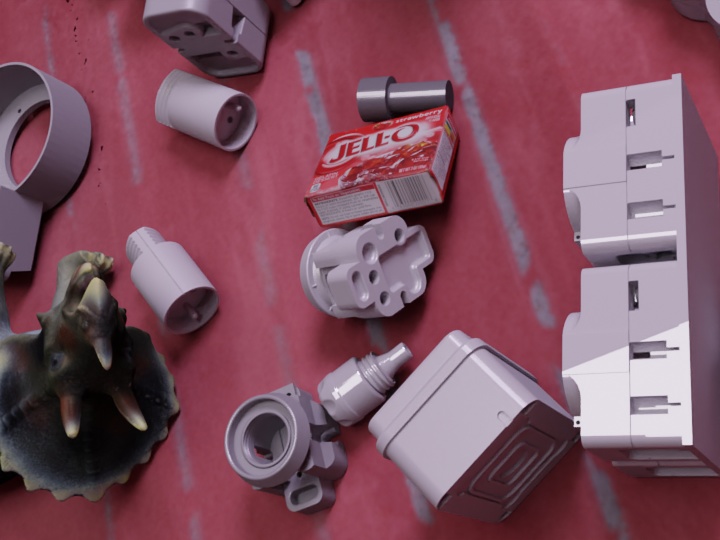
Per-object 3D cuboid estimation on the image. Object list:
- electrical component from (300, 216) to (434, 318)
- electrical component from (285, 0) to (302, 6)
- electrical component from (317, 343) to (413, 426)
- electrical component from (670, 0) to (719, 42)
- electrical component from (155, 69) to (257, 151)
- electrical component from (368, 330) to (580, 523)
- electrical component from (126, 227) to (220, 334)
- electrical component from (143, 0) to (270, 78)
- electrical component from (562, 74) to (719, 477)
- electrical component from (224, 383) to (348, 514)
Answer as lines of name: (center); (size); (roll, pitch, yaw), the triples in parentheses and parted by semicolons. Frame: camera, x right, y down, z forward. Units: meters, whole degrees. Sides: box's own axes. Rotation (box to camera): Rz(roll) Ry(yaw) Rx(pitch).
electrical component: (0.000, 0.000, 0.675); (0.057, 0.078, 0.058); (-8, 108, 45)
electrical component: (-0.054, -0.274, 0.810); (0.108, 0.056, 0.108); (-46, 57, 6)
electrical component: (0.005, 0.067, 0.666); (0.061, 0.035, 0.035); (-38, 59, 9)
electrical component: (0.200, -0.187, 0.629); (0.052, 0.074, 0.138); (-42, 58, 9)
electrical component: (-0.120, -0.120, 0.797); (0.081, 0.043, 0.043); (25, 85, 33)
electrical component: (0.064, 0.086, 0.581); (0.078, 0.113, 0.057); (-49, 60, 5)
electrical component: (-0.138, 0.003, 0.762); (0.043, 0.043, 0.081); (-46, 57, 6)
electrical component: (-0.110, -0.190, 0.785); (0.054, 0.095, 0.059); (-3, 71, 28)
electrical component: (0.151, 0.008, 0.566); (0.060, 0.105, 0.186); (-6, 70, 27)
electrical component: (-0.047, 0.108, 0.666); (0.058, 0.057, 0.078); (-25, 62, 19)
